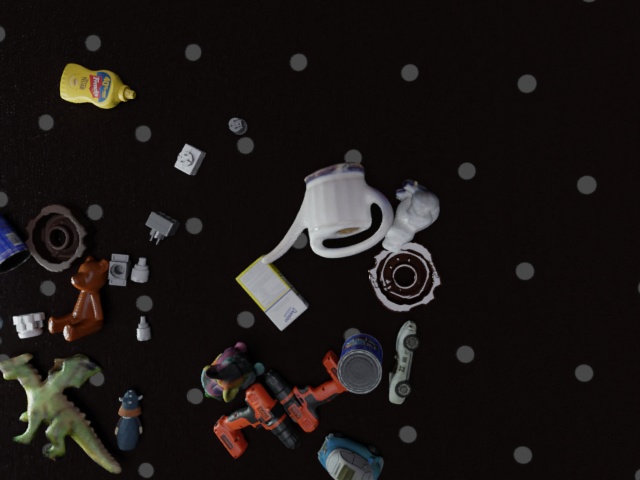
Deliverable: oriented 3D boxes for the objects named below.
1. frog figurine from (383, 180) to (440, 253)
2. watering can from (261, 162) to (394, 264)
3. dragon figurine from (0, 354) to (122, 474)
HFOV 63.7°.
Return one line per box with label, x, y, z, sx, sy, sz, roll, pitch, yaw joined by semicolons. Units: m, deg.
frog figurine;0.213;-0.044;1.206;0.122;0.161;0.136;18;-15;-22
watering can;0.004;-0.062;1.233;0.346;0.228;0.103;-12;-19;21
dragon figurine;-0.665;0.427;1.360;0.410;0.243;0.122;22;-3;0
